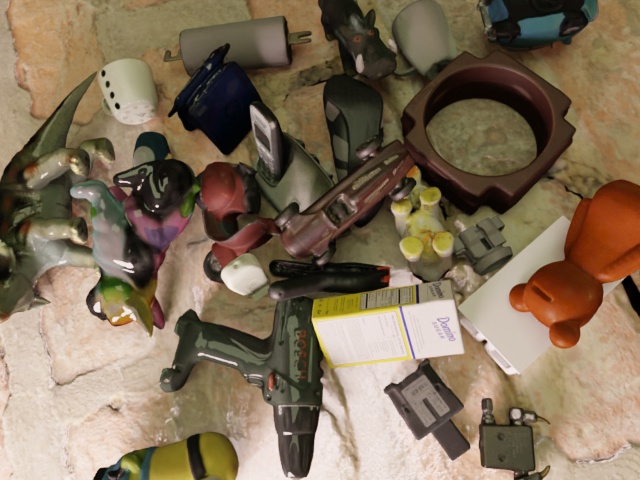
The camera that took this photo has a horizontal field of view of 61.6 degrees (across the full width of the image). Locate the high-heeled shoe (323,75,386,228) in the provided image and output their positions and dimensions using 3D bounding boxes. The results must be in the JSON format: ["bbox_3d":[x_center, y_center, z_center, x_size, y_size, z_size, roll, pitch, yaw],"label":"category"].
[{"bbox_3d":[0.049,-0.139,0.809,0.086,0.145,0.249,-3,42,-8],"label":"high-heeled shoe"}]

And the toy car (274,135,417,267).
[{"bbox_3d":[0.035,-0.049,0.688,0.202,0.053,0.089,-38,102,6],"label":"toy car"}]

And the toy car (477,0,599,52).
[{"bbox_3d":[0.318,-0.328,0.802,0.162,0.103,0.109,-13,73,7],"label":"toy car"}]

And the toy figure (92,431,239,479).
[{"bbox_3d":[-0.192,0.293,0.672,0.180,0.082,0.089,-8,73,7],"label":"toy figure"}]

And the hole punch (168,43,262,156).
[{"bbox_3d":[-0.151,-0.205,0.817,0.092,0.115,0.142,37,80,8],"label":"hole punch"}]

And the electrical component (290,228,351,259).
[{"bbox_3d":[-0.002,-0.002,0.754,0.094,0.063,0.021,-22,71,-2],"label":"electrical component"}]

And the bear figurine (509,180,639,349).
[{"bbox_3d":[0.329,0.034,0.623,0.195,0.132,0.120,-62,29,12],"label":"bear figurine"}]

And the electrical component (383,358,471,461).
[{"bbox_3d":[0.140,0.218,0.674,0.075,0.047,0.119,-31,69,-3],"label":"electrical component"}]

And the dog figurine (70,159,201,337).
[{"bbox_3d":[-0.234,0.017,0.731,0.192,0.108,0.219,-18,92,-6],"label":"dog figurine"}]

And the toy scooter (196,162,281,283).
[{"bbox_3d":[-0.112,-0.036,0.756,0.135,0.075,0.184,-19,72,35],"label":"toy scooter"}]

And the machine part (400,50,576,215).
[{"bbox_3d":[0.232,-0.151,0.764,0.201,0.087,0.201,-45,72,-7],"label":"machine part"}]

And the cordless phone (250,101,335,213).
[{"bbox_3d":[-0.036,-0.100,0.728,0.089,0.184,0.147,-36,71,-10],"label":"cordless phone"}]

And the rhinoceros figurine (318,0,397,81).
[{"bbox_3d":[0.061,-0.314,0.826,0.073,0.112,0.190,-23,63,-4],"label":"rhinoceros figurine"}]

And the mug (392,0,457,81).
[{"bbox_3d":[0.155,-0.292,0.822,0.109,0.080,0.107,-32,62,25],"label":"mug"}]

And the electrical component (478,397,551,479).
[{"bbox_3d":[0.235,0.248,0.653,0.078,0.045,0.102,6,73,7],"label":"electrical component"}]

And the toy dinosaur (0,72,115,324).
[{"bbox_3d":[-0.415,-0.055,0.793,0.192,0.131,0.405,-5,68,4],"label":"toy dinosaur"}]

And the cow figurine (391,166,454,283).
[{"bbox_3d":[0.137,-0.023,0.739,0.068,0.098,0.167,-13,52,8],"label":"cow figurine"}]

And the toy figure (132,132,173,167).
[{"bbox_3d":[-0.257,-0.087,0.819,0.064,0.057,0.154,-22,67,41],"label":"toy figure"}]

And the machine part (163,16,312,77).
[{"bbox_3d":[-0.134,-0.309,0.864,0.243,0.079,0.079,-6,71,4],"label":"machine part"}]

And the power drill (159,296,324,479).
[{"bbox_3d":[-0.097,0.177,0.699,0.207,0.086,0.232,5,71,13],"label":"power drill"}]
